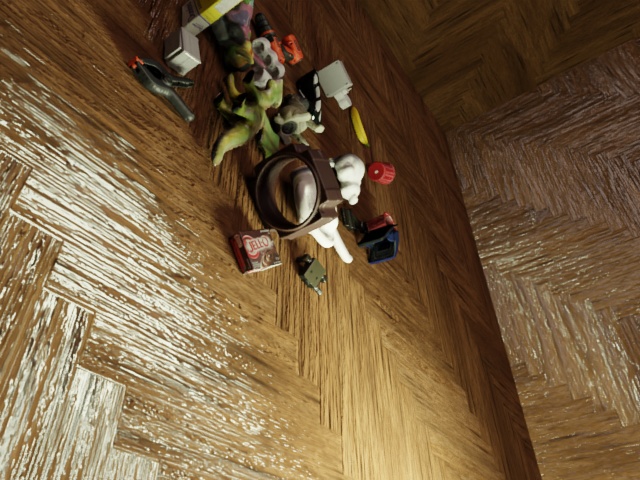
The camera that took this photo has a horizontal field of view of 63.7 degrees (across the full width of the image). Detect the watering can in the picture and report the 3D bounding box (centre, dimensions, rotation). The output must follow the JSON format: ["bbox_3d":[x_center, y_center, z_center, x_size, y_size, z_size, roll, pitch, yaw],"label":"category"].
[{"bbox_3d":[0.004,-0.073,1.449,0.342,0.103,0.229,46,29,-58],"label":"watering can"}]

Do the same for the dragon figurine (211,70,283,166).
[{"bbox_3d":[-0.166,-0.288,1.329,0.238,0.121,0.419,48,43,-45],"label":"dragon figurine"}]

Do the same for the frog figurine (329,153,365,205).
[{"bbox_3d":[0.104,-0.207,1.731,0.162,0.122,0.135,66,4,30],"label":"frog figurine"}]
